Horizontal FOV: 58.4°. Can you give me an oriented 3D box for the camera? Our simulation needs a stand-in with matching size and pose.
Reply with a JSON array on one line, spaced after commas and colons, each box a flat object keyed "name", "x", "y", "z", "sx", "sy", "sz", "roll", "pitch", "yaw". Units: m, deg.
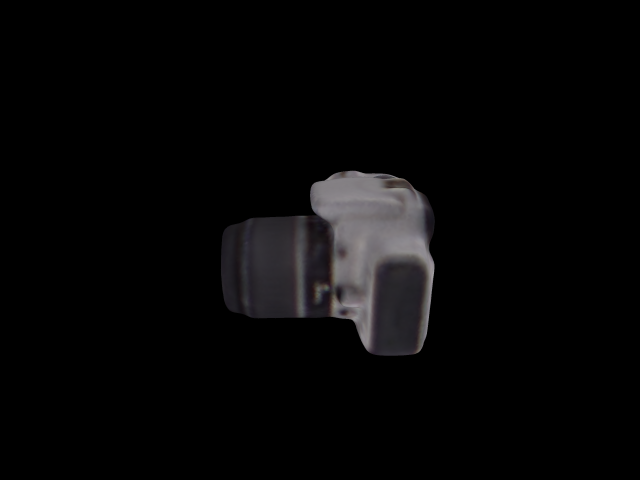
[{"name": "camera", "x": 0.004, "y": 0.001, "z": 0.400, "sx": 0.137, "sy": 0.101, "sz": 0.143, "roll": -1, "pitch": 28, "yaw": -2}]
